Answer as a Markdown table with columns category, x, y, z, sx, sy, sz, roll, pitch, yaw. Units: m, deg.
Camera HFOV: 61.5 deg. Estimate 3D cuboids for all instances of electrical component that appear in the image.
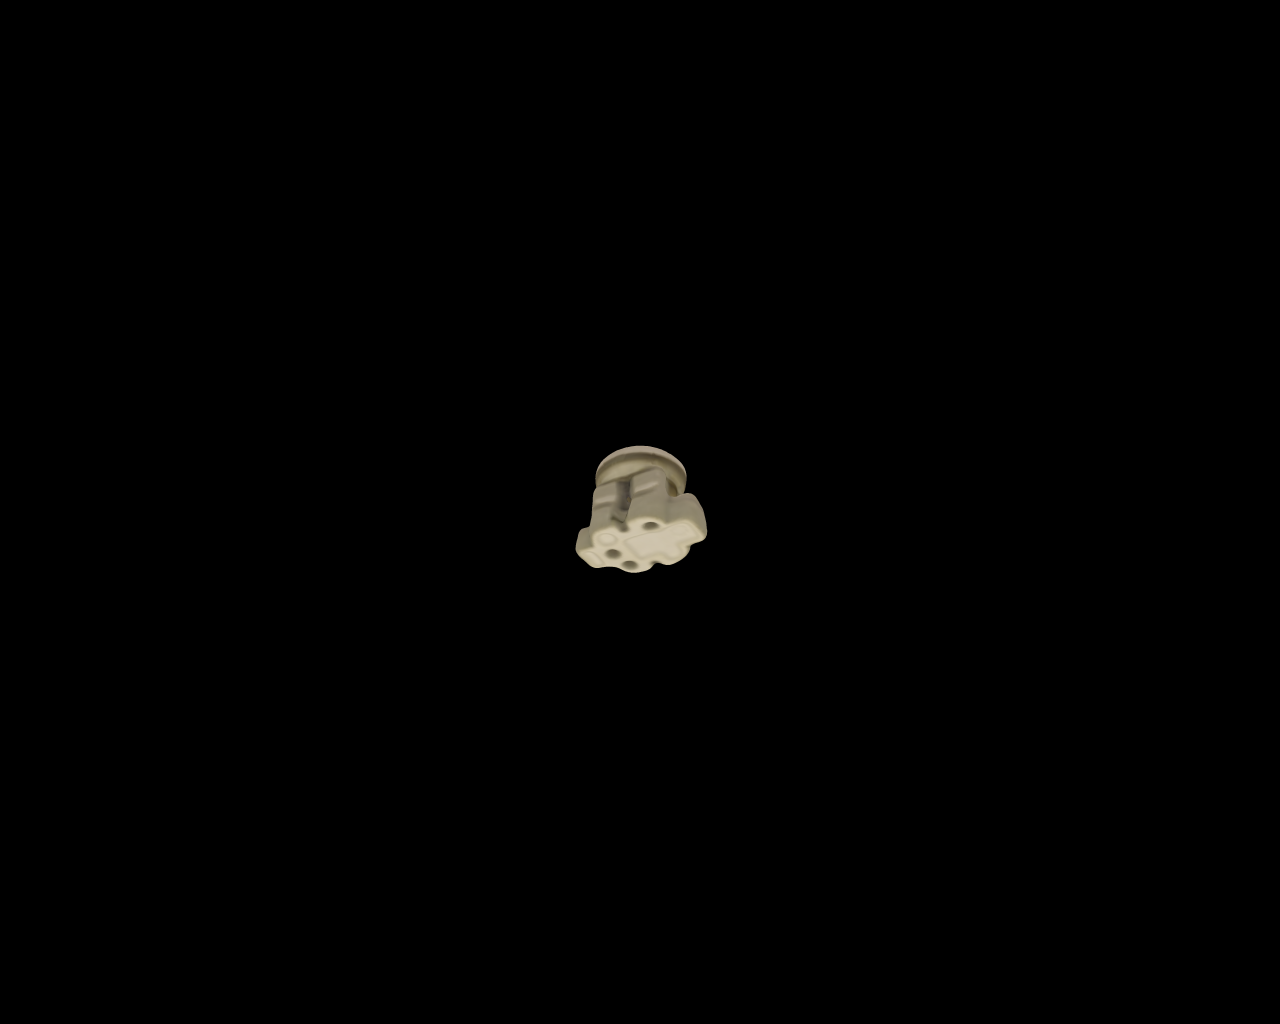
| category | x | y | z | sx | sy | sz | roll | pitch | yaw |
| --- | --- | --- | --- | --- | --- | --- | --- | --- | --- |
| electrical component | 0.001 | -0.003 | 0.650 | 0.078 | 0.057 | 0.058 | -17 | -40 | 22 |
